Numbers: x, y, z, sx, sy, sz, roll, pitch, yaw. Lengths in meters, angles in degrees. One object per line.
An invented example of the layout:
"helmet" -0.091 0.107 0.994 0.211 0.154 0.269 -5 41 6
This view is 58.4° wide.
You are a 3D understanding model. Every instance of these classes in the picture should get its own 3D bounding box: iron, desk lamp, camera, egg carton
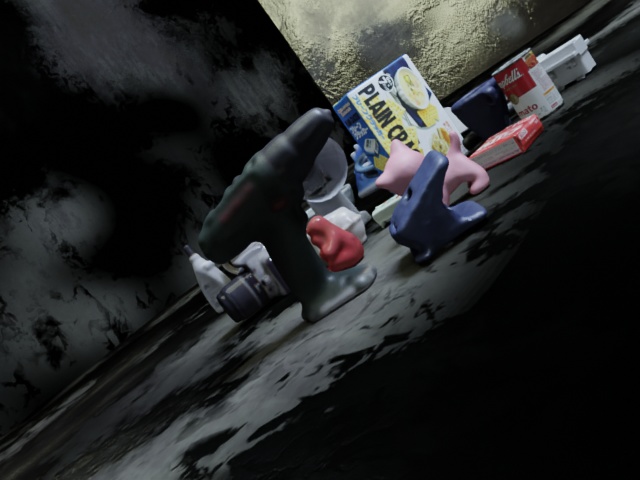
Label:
"iron" 0.161 -0.223 1.446 0.257 0.141 0.119 -32 8 31
"desk lamp" -0.005 -0.092 1.083 0.118 0.213 0.203 -38 7 -14
"camera" -0.121 0.074 1.017 0.137 0.101 0.143 -38 7 -17
"egg carton" 0.009 0.003 0.978 0.107 0.069 0.150 -40 8 -30

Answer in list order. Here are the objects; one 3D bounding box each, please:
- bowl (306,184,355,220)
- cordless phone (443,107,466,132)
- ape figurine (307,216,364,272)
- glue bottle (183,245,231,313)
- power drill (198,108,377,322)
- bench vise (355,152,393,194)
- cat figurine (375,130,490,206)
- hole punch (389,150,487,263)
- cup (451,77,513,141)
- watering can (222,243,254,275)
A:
"bowl" 0.017 -0.047 1.253 0.167 0.075 0.167 -36 7 5
"cordless phone" 0.216 -0.258 1.226 0.147 0.185 0.094 -36 7 2
"ape figurine" 0.015 0.005 0.846 0.076 0.092 0.078 -34 7 17
"glue bottle" -0.254 0.082 1.307 0.078 0.173 0.037 -32 9 32
"power drill" -0.027 -0.015 0.701 0.229 0.208 0.075 -34 8 15
"bench vise" 0.106 -0.192 1.179 0.121 0.220 0.207 -37 7 -4
"cat figurine" 0.142 -0.091 0.761 0.127 0.118 0.067 -35 7 12
"hole punch" 0.117 -0.039 0.640 0.101 0.091 0.108 -35 7 8
"cup" 0.285 -0.211 0.955 0.091 0.095 0.117 -36 7 -1
"watering can" -0.153 0.006 1.236 0.173 0.194 0.101 -35 7 7
